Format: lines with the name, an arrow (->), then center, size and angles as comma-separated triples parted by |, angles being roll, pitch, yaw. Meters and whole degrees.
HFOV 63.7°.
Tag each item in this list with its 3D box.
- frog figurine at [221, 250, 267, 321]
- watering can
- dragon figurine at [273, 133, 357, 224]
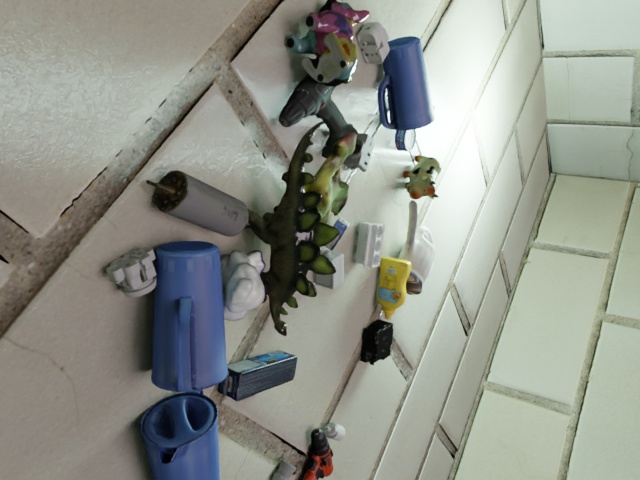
frog figurine -> -0.160, 0.092, 0.972 | 0.123, 0.136, 0.161 | 18, 14, 3
watering can -> 0.307, 0.042, 1.695 | 0.104, 0.228, 0.341 | 12, -29, 33
dragon figurine -> 0.004, -0.061, 1.203 | 0.123, 0.402, 0.246 | 30, 32, 25
